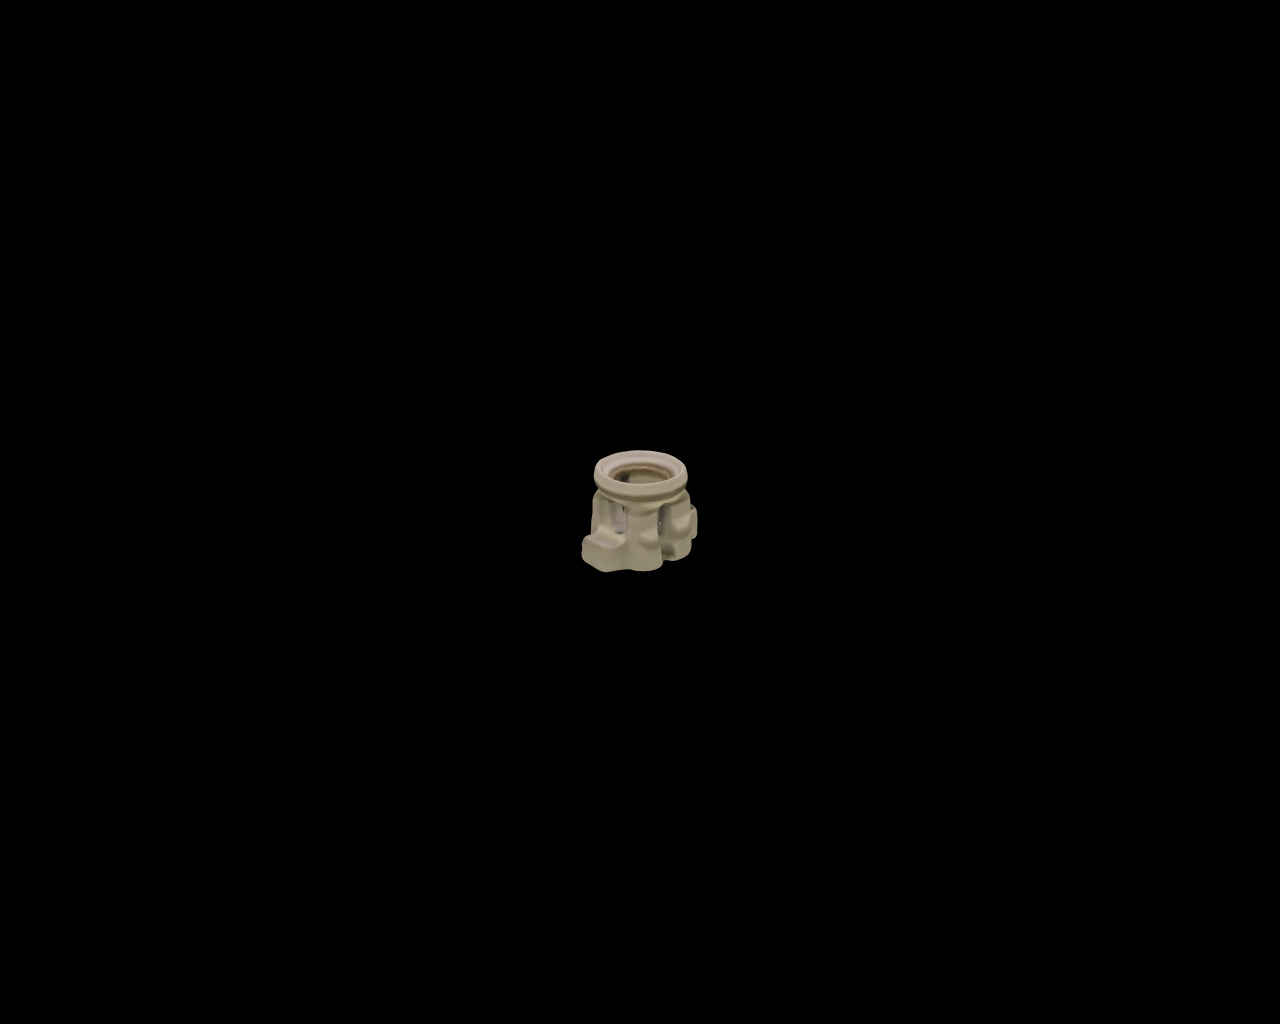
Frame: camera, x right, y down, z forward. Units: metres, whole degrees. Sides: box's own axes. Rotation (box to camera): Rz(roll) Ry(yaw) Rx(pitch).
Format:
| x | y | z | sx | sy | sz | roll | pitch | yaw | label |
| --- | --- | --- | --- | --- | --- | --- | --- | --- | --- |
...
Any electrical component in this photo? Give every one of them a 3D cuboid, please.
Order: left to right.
| x | y | z | sx | sy | sz | roll | pitch | yaw | label |
| --- | --- | --- | --- | --- | --- | --- | --- | --- | --- |
| 0.001 | -0.003 | 0.650 | 0.078 | 0.056 | 0.058 | -20 | 32 | -36 | electrical component |
